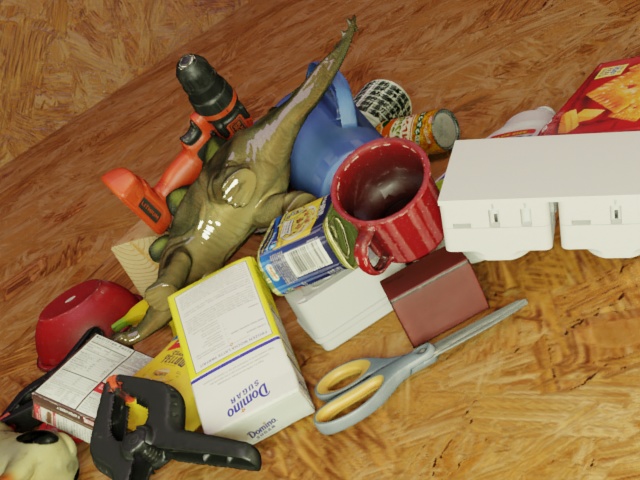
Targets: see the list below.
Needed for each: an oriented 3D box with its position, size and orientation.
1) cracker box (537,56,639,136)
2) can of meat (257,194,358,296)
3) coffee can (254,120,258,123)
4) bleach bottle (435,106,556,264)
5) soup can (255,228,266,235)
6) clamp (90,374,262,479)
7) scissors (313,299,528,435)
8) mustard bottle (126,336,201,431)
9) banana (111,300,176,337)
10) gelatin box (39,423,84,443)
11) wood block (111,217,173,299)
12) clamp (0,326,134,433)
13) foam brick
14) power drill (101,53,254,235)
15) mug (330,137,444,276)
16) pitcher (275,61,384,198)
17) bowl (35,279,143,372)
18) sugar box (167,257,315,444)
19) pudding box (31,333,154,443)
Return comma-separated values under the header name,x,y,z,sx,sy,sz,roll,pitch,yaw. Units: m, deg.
name,x,y,z,sx,sy,sz,roll,pitch,yaw
cracker box,0.329,-0.119,0.995,0.214,0.072,0.164,-5,32,48
can of meat,-0.007,0.001,1.017,0.084,0.057,0.102,-23,21,23
coffee can,-0.042,-0.138,1.504,0.140,0.103,0.103,-31,20,-5
bleach bottle,0.178,-0.067,1.092,0.103,0.068,0.250,-5,29,39
soup can,-0.083,-0.066,1.389,0.068,0.102,0.068,-26,20,10
clamp,-0.136,0.173,0.894,0.164,0.036,0.210,-35,36,4
scissors,0.075,0.097,0.906,0.201,0.016,0.096,-34,20,-11
mustard bottle,-0.110,0.116,1.051,0.096,0.058,0.191,4,37,42
banana,-0.174,0.094,1.233,0.198,0.037,0.069,2,53,57
gelatin box,-0.246,0.178,1.131,0.073,0.030,0.089,-17,23,31
wood block,-0.165,-0.019,1.404,0.090,0.091,0.205,-13,25,38
clamp,-0.288,0.162,1.216,0.171,0.039,0.120,-47,20,-27
foam brick,0.100,0.047,0.938,0.078,0.051,0.053,-29,19,3
power drill,-0.165,-0.109,1.261,0.187,0.184,0.057,-44,51,-5
mug,0.063,-0.022,0.954,0.093,0.081,0.117,7,62,31
pitcher,0.021,-0.102,1.257,0.145,0.149,0.243,-46,26,5
bowl,-0.308,0.098,1.372,0.162,0.055,0.162,-26,20,10
sugar box,-0.074,0.102,0.966,0.093,0.048,0.176,-28,47,5
pudding box,-0.222,0.151,1.082,0.090,0.039,0.113,19,35,18
